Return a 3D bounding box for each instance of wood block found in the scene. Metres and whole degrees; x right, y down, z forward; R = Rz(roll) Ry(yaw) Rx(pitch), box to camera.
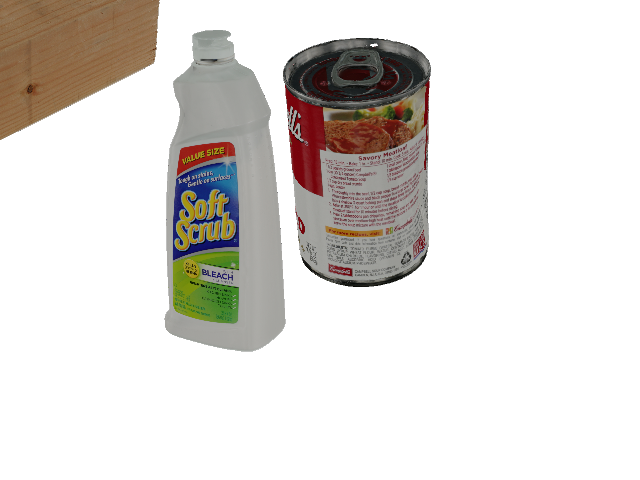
[{"bbox_3d":[-0.241,-0.171,0.916,0.090,0.091,0.205,30,43,21],"label":"wood block"}]

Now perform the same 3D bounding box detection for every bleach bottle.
[{"bbox_3d":[-0.083,-0.040,0.843,0.103,0.251,0.068,11,27,27],"label":"bleach bottle"}]

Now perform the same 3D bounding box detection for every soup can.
[{"bbox_3d":[0.020,-0.037,0.515,0.068,0.102,0.068,-3,35,2],"label":"soup can"}]
